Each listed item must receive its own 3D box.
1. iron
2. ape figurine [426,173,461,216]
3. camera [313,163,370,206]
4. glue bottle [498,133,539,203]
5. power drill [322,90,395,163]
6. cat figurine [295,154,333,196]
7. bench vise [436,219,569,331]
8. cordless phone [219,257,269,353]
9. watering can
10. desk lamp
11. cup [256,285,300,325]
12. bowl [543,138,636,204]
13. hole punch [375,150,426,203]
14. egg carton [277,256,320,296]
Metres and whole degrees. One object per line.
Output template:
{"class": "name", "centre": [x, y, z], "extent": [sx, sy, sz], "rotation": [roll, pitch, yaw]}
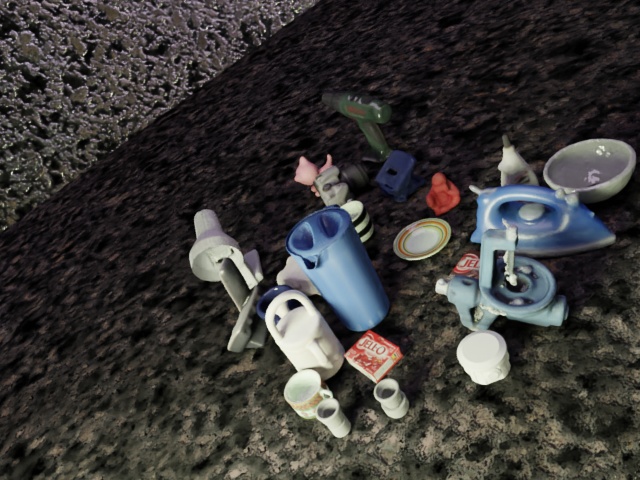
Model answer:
{"class": "iron", "centre": [0.408, -0.053, 1.079], "extent": [0.257, 0.142, 0.119], "rotation": [1, 45, 39]}
{"class": "ape figurine", "centre": [0.278, -0.112, 1.304], "extent": [0.077, 0.092, 0.076], "rotation": [-1, 43, 37]}
{"class": "camera", "centre": [0.062, -0.146, 1.509], "extent": [0.137, 0.101, 0.143], "rotation": [-32, 33, -1]}
{"class": "glue bottle", "centre": [0.400, -0.145, 1.178], "extent": [0.078, 0.173, 0.037], "rotation": [-37, 34, -9]}
{"class": "power drill", "centre": [0.120, -0.322, 1.596], "extent": [0.228, 0.209, 0.076], "rotation": [15, 54, 47]}
{"class": "cat figurine", "centre": [-0.011, -0.190, 1.608], "extent": [0.128, 0.118, 0.067], "rotation": [-33, 33, -3]}
{"class": "bench vise", "centre": [0.283, 0.069, 0.945], "extent": [0.207, 0.220, 0.121], "rotation": [-16, 36, 21]}
{"class": "cordless phone", "centre": [-0.184, 0.141, 1.248], "extent": [0.094, 0.185, 0.147], "rotation": [-14, 37, 24]}
{"class": "watering can", "centre": [-0.041, 0.172, 1.088], "extent": [0.172, 0.194, 0.101], "rotation": [9, 50, 44]}
{"class": "desk lamp", "centre": [-0.235, 0.037, 1.397], "extent": [0.118, 0.214, 0.203], "rotation": [-28, 33, 4]}
{"class": "cup", "centre": [-0.074, 0.165, 1.213], "extent": [0.091, 0.095, 0.117], "rotation": [-26, 34, 7]}
{"class": "bowl", "centre": [0.536, -0.124, 1.134], "extent": [0.167, 0.075, 0.167], "rotation": [-20, 35, 15]}
{"class": "hole punch", "centre": [0.195, -0.161, 1.433], "extent": [0.101, 0.091, 0.108], "rotation": [-38, 34, -11]}
{"class": "egg carton", "centre": [-0.025, 0.080, 1.310], "extent": [0.149, 0.070, 0.107], "rotation": [-2, 43, 36]}
